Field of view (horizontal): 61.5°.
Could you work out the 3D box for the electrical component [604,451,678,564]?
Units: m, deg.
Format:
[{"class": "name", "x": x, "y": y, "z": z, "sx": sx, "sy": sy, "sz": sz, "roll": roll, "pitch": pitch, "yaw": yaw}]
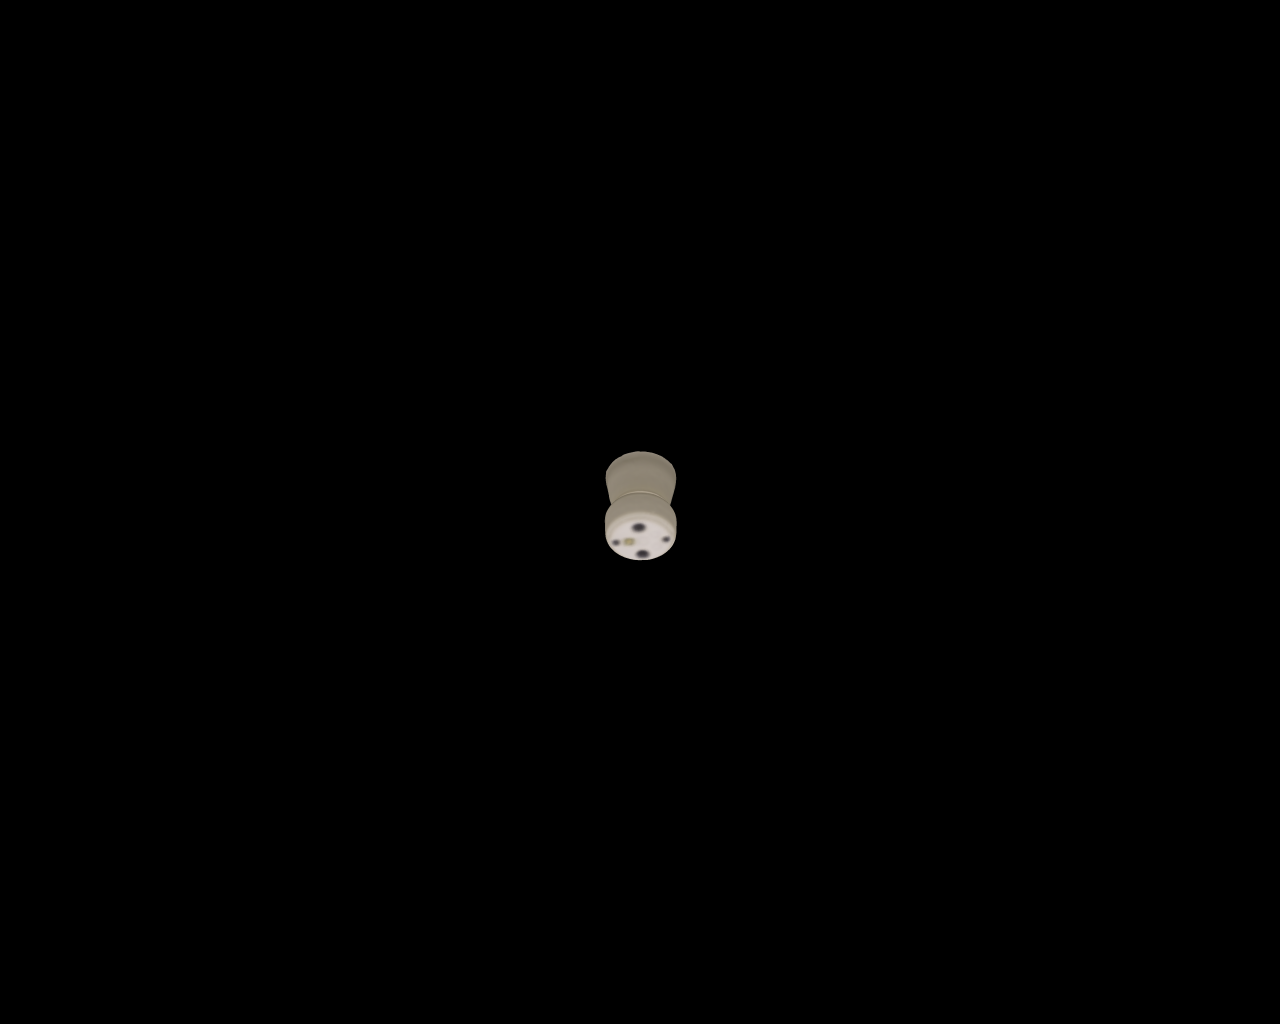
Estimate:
[{"class": "electrical component", "x": 0.001, "y": -0.003, "z": 0.650, "sx": 0.045, "sy": 0.055, "sz": 0.044, "roll": 0, "pitch": -43, "yaw": 0}]
